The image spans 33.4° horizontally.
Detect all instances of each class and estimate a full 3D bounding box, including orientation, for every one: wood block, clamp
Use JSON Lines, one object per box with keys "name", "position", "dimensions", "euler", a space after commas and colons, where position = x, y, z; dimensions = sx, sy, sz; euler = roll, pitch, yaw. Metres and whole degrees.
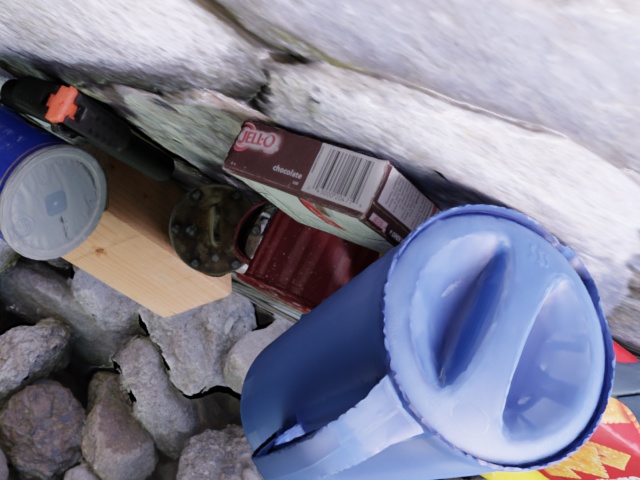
{"name": "wood block", "position": [-0.181, -0.008, 1.058], "dimensions": [0.091, 0.090, 0.205], "euler": [-20, 148, 21]}
{"name": "clamp", "position": [-0.185, -0.092, 0.857], "dimensions": [0.164, 0.036, 0.210], "euler": [26, 177, -13]}

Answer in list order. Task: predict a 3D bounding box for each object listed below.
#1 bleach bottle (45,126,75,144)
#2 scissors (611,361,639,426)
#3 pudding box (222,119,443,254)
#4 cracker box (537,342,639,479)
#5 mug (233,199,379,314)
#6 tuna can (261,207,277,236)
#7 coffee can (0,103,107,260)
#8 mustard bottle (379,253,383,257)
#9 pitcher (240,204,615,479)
{"name": "bleach bottle", "position": [-0.192, -0.041, 1.163], "dimensions": [0.250, 0.068, 0.103], "euler": [28, 173, -36]}
{"name": "scissors", "position": [0.172, 0.062, 0.590], "dimensions": [0.016, 0.096, 0.202], "euler": [29, -172, -43]}
{"name": "pudding box", "position": [0.011, -0.027, 0.630], "dimensions": [0.114, 0.039, 0.090], "euler": [23, 173, 38]}
{"name": "cracker box", "position": [0.228, 0.159, 0.840], "dimensions": [0.213, 0.072, 0.164], "euler": [37, 158, -12]}
{"name": "mug", "position": [-0.010, 0.006, 0.759], "dimensions": [0.117, 0.081, 0.093], "euler": [21, 172, 33]}
{"name": "tuna can", "position": [-0.006, 0.001, 0.909], "dimensions": [0.086, 0.034, 0.086], "euler": [26, 173, 3]}
{"name": "coffee can", "position": [-0.269, -0.056, 0.937], "dimensions": [0.140, 0.103, 0.102], "euler": [28, 176, 38]}
{"name": "mustard bottle", "position": [0.088, 0.063, 0.721], "dimensions": [0.096, 0.058, 0.191], "euler": [7, 133, 52]}
{"name": "pitcher", "position": [0.034, 0.084, 0.609], "dimensions": [0.149, 0.145, 0.243], "euler": [16, 156, -20]}
